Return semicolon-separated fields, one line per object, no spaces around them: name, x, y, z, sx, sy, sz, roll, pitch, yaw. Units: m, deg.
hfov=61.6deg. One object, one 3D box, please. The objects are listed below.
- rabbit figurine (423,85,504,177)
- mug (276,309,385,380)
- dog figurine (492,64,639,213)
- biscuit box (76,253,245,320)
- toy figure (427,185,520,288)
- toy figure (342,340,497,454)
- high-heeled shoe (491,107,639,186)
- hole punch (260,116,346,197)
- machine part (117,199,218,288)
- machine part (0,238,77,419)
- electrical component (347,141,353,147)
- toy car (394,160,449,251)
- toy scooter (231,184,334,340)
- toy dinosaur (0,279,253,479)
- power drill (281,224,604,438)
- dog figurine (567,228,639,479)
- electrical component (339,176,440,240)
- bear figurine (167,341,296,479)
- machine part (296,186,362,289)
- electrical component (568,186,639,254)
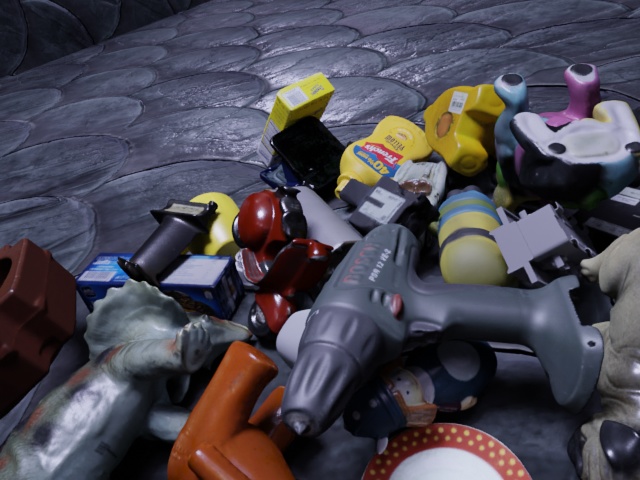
rabbit figurine;0.243;-0.148;0.787;0.173;0.121;0.162;9;8;-18
mug;0.017;0.095;0.517;0.107;0.080;0.109;6;54;35
dog figurine;0.250;-0.072;0.593;0.109;0.219;0.192;-14;55;3
biscuit box;-0.199;0.058;0.664;0.203;0.062;0.059;0;36;20
toy figure;0.166;0.001;0.601;0.082;0.089;0.180;-42;24;33
toy figure;0.085;0.120;0.451;0.154;0.057;0.064;-13;26;-35
high-heeled shoe;0.348;-0.125;0.678;0.249;0.145;0.086;0;34;15
hole punch;-0.021;-0.115;0.854;0.116;0.092;0.142;47;51;10
machine part;-0.186;-0.003;0.649;0.084;0.039;0.139;9;45;19
machine part;-0.359;0.109;0.568;0.201;0.087;0.201;-42;32;-2
electrical component;0.086;-0.154;0.921;0.063;0.021;0.094;-23;34;-15
toy car;0.123;-0.047;0.718;0.074;0.056;0.202;4;37;24
toy scooter;-0.039;0.007;0.585;0.075;0.135;0.184;9;55;-31
toy dinosaur;-0.198;0.177;0.449;0.192;0.131;0.405;-2;37;38
power drill;0.094;0.074;0.412;0.207;0.085;0.232;4;31;11
dog figurine;0.243;0.086;0.385;0.121;0.172;0.190;-2;26;35
electrical component;0.073;-0.033;0.634;0.075;0.047;0.119;-53;38;-7
bear figurine;-0.013;0.176;0.364;0.196;0.120;0.132;18;61;40
machine part;-0.001;-0.002;0.675;0.079;0.079;0.243;-23;35;-15
electrical component;0.350;-0.010;0.586;0.134;0.058;0.115;-29;39;-24
